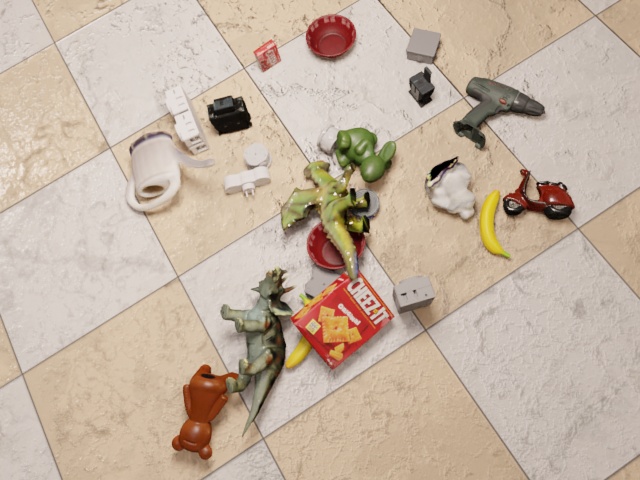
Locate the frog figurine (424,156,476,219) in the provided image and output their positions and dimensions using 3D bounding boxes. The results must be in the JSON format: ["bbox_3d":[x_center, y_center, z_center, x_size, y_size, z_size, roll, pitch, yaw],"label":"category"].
[{"bbox_3d":[0.372,-0.138,1.432,0.158,0.122,0.139,47,72,-18],"label":"frog figurine"}]

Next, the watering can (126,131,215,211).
[{"bbox_3d":[-0.451,-0.223,1.510,0.344,0.103,0.228,-26,68,23],"label":"watering can"}]

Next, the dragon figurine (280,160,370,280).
[{"bbox_3d":[0.004,-0.071,1.405,0.242,0.120,0.420,-9,54,24],"label":"dragon figurine"}]
